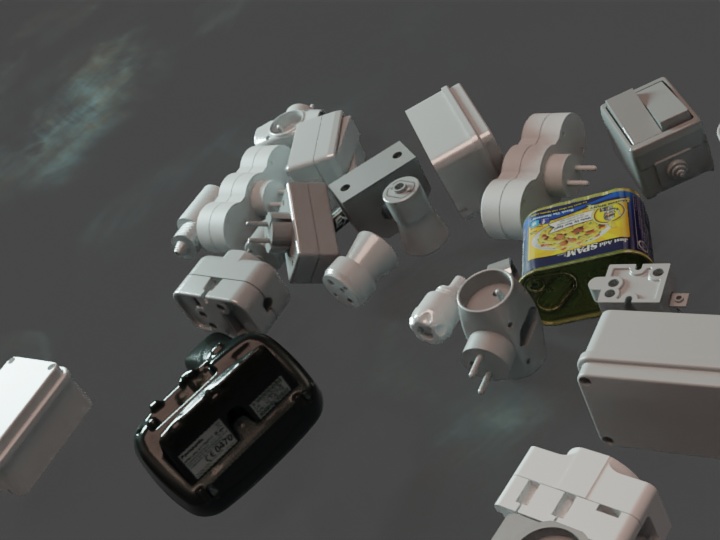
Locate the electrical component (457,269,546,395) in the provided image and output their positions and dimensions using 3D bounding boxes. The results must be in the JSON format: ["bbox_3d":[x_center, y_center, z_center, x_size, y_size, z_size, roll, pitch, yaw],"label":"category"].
[{"bbox_3d":[0.098,0.053,0.784,0.043,0.077,0.079,1,47,35],"label":"electrical component"}]

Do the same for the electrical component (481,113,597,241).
[{"bbox_3d":[0.165,-0.081,0.917,0.074,0.052,0.138,5,49,38],"label":"electrical component"}]

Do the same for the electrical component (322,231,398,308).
[{"bbox_3d":[0.000,0.000,0.940,0.045,0.045,0.055,17,57,45],"label":"electrical component"}]

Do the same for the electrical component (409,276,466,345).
[{"bbox_3d":[0.068,0.029,0.869,0.035,0.035,0.061,8,48,40],"label":"electrical component"}]

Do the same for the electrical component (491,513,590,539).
[{"bbox_3d":[0.089,0.221,0.605,0.089,0.061,0.150,13,54,43],"label":"electrical component"}]

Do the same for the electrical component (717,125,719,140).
[{"bbox_3d":[0.327,-0.098,0.817,0.099,0.064,0.099,-18,38,15],"label":"electrical component"}]

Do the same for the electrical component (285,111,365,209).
[{"bbox_3d":[-0.029,-0.114,1.079,0.061,0.061,0.096,-15,39,20],"label":"electrical component"}]

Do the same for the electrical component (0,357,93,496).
[{"bbox_3d":[-0.311,0.139,0.977,0.078,0.057,0.113,3,47,36],"label":"electrical component"}]

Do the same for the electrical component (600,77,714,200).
[{"bbox_3d":[0.246,-0.109,0.888,0.062,0.061,0.096,-24,37,8],"label":"electrical component"}]

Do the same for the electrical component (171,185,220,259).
[{"bbox_3d":[-0.165,-0.044,1.105,0.043,0.043,0.081,5,49,38],"label":"electrical component"}]

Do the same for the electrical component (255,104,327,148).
[{"bbox_3d":[-0.067,-0.154,1.167,0.077,0.044,0.079,-12,40,22],"label":"electrical component"}]

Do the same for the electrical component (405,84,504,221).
[{"bbox_3d":[0.093,-0.109,0.978,0.057,0.078,0.113,-29,36,7],"label":"electrical component"}]

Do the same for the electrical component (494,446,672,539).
[{"bbox_3d":[0.140,0.149,0.665,0.089,0.050,0.055,12,54,42],"label":"electrical component"}]

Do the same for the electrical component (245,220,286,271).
[{"bbox_3d":[-0.079,-0.034,1.038,0.040,0.040,0.078,4,48,37],"label":"electrical component"}]

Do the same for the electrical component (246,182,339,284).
[{"bbox_3d":[-0.065,-0.034,0.977,0.076,0.047,0.083,0,55,-16],"label":"electrical component"}]

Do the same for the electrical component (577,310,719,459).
[{"bbox_3d":[0.204,0.074,0.687,0.113,0.078,0.057,2,44,36],"label":"electrical component"}]

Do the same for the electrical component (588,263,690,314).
[{"bbox_3d":[0.201,0.028,0.762,0.066,0.055,0.048,-1,45,33],"label":"electrical component"}]

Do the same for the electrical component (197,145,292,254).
[{"bbox_3d":[-0.100,-0.072,1.086,0.074,0.052,0.138,3,47,36],"label":"electrical component"}]

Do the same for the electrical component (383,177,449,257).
[{"bbox_3d":[0.047,-0.050,0.949,0.044,0.065,0.044,-19,38,15],"label":"electrical component"}]

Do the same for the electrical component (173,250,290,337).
[{"bbox_3d":[-0.115,0.021,0.985,0.095,0.053,0.059,6,49,39],"label":"electrical component"}]
